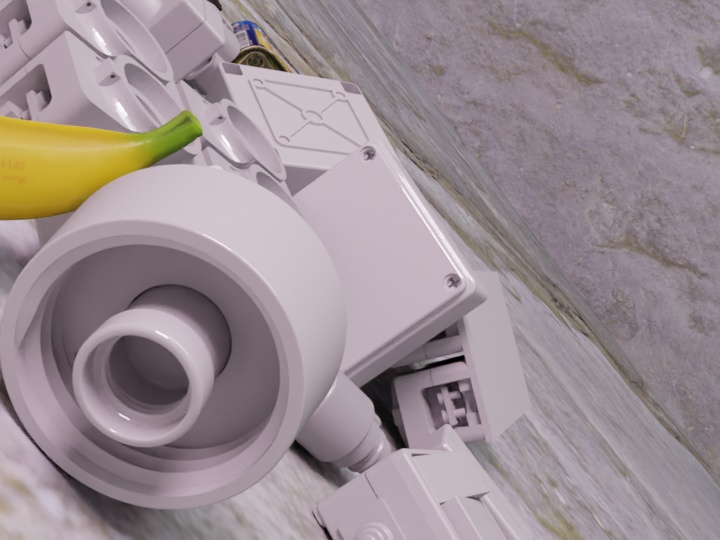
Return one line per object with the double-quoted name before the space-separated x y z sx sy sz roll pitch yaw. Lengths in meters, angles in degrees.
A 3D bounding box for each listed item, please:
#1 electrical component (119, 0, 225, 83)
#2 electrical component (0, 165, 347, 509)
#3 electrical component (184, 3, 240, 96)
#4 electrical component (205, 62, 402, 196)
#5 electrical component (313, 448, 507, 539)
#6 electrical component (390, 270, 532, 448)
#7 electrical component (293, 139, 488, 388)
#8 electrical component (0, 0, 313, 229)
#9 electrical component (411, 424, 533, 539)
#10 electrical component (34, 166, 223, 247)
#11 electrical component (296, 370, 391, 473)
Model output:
"electrical component" -0.131 -0.151 0.648 0.076 0.066 0.047 46 15 -30
"electrical component" -0.062 0.025 0.347 0.108 0.108 0.060 52 19 -10
"electrical component" -0.123 -0.164 0.734 0.057 0.058 0.078 45 15 -45
"electrical component" -0.040 -0.078 0.704 0.109 0.056 0.108 4 42 -30
"electrical component" 0.028 0.122 0.512 0.061 0.061 0.096 59 13 20
"electrical component" 0.064 0.059 0.738 0.186 0.060 0.105 3 73 -74
"electrical component" 0.000 0.000 0.627 0.108 0.109 0.056 58 10 17
"electrical component" -0.096 -0.054 0.532 0.186 0.060 0.105 39 19 -49
"electrical component" 0.057 0.133 0.623 0.083 0.047 0.075 53 11 -3
"electrical component" -0.084 0.003 0.431 0.047 0.066 0.076 -75 156 -74
"electrical component" -0.009 0.079 0.540 0.078 0.040 0.040 47 14 -29
